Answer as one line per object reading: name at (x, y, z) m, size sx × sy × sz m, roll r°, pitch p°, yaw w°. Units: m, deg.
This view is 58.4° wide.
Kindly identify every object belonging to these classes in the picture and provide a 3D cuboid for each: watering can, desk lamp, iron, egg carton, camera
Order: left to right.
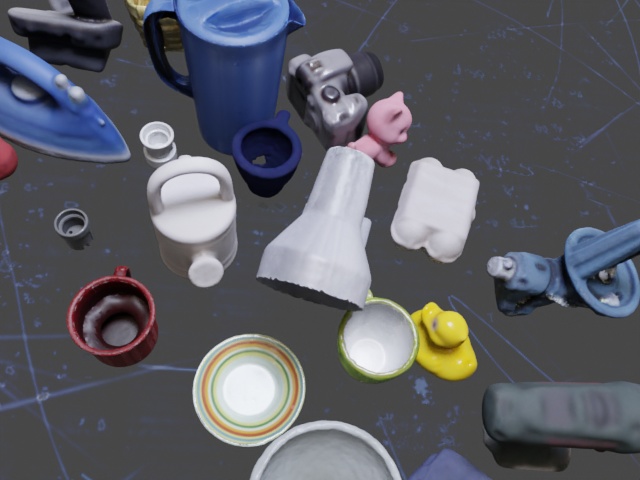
iron at (-0.373, -0.200, 0.758) m, size 0.258 × 0.141 × 0.119 m, roll 25°, pitch 63°, yaw 5°
watering can at (-0.145, -0.028, 0.676) m, size 0.101 × 0.194 × 0.172 m, roll -31°, pitch 72°, yaw -21°
desk lamp at (0.006, 0.002, 0.671) m, size 0.118 × 0.213 × 0.203 m, roll 17°, pitch 63°, yaw 1°
camera at (0.036, -0.228, 0.854) m, size 0.137 × 0.101 × 0.143 m, roll -26°, pitch 70°, yaw -19°
egg carton at (0.161, -0.042, 0.797) m, size 0.107 × 0.069 × 0.150 m, roll 19°, pitch 63°, yaw 2°

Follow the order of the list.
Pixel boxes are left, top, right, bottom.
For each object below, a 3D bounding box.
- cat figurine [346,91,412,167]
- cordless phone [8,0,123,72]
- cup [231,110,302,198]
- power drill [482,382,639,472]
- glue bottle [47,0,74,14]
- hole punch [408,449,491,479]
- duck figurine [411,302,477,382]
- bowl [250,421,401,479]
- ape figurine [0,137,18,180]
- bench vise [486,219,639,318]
cat figurine at (0.080, -0.150, 0.812) m, size 0.128 × 0.118 × 0.067 m, roll -37°, pitch 74°, yaw -23°
cordless phone at (-0.365, -0.337, 0.803) m, size 0.147 × 0.185 × 0.094 m, roll 4°, pitch 63°, yaw -6°
cup at (-0.070, -0.112, 0.784) m, size 0.091 × 0.095 × 0.118 m, roll 19°, pitch 63°, yaw 2°
power drill at (0.273, 0.199, 0.615) m, size 0.229 × 0.208 × 0.075 m, roll 5°, pitch 63°, yaw -6°
glue bottle at (-0.384, -0.418, 0.847) m, size 0.078 × 0.173 × 0.037 m, roll -27°, pitch 70°, yaw -19°
hole punch at (0.137, 0.291, 0.615) m, size 0.101 × 0.091 × 0.109 m, roll 42°, pitch 65°, yaw 13°
duck figurine at (0.156, 0.121, 0.706) m, size 0.078 × 0.086 × 0.104 m, roll -35°, pitch 73°, yaw -22°
bowl at (0.003, 0.283, 0.609) m, size 0.167 × 0.075 × 0.167 m, roll 3°, pitch 63°, yaw -7°
ape figurine at (-0.439, -0.119, 0.735) m, size 0.076 × 0.092 × 0.078 m, roll 18°, pitch 63°, yaw 1°
bench vise at (0.322, 0.040, 0.695) m, size 0.208 × 0.220 × 0.121 m, roll -13°, pitch 66°, yaw -14°
